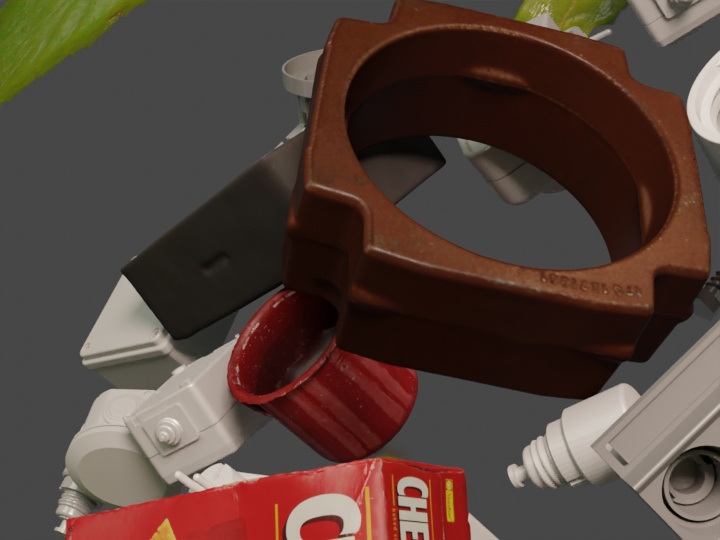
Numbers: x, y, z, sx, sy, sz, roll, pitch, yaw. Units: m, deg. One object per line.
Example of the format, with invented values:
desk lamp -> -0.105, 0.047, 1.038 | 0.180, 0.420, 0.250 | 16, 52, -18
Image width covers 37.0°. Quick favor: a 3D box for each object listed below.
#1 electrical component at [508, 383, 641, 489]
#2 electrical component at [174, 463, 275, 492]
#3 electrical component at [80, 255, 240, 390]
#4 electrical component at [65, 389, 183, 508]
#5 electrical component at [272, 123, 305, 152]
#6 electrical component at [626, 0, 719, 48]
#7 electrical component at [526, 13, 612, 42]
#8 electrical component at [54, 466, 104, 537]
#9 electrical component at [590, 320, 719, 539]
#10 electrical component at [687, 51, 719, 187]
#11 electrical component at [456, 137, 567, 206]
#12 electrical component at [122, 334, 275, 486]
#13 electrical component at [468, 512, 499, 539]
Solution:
electrical component -> 0.107, 0.084, 0.513 | 0.078, 0.040, 0.040 | -29, 34, 24
electrical component -> -0.076, 0.138, 0.628 | 0.083, 0.076, 0.047 | -5, 49, 47
electrical component -> -0.153, 0.037, 0.855 | 0.109, 0.056, 0.108 | -13, 43, 41
electrical component -> -0.156, 0.123, 0.737 | 0.080, 0.080, 0.051 | -27, 30, 26
electrical component -> -0.044, -0.091, 0.891 | 0.066, 0.048, 0.055 | -45, 24, -1
electrical component -> 0.205, -0.191, 0.701 | 0.062, 0.061, 0.096 | -31, 34, 22
electrical component -> 0.137, -0.141, 0.735 | 0.077, 0.047, 0.065 | -22, 38, 34
electrical component -> -0.199, 0.157, 0.783 | 0.040, 0.040, 0.078 | -10, 46, 43
electrical component -> 0.164, 0.057, 0.449 | 0.121, 0.078, 0.063 | -44, 2, 1
electrical component -> 0.224, -0.090, 0.560 | 0.108, 0.060, 0.108 | -30, 34, 23
electrical component -> 0.118, -0.089, 0.685 | 0.095, 0.059, 0.053 | -35, 32, 15
electrical component -> -0.102, 0.095, 0.697 | 0.062, 0.061, 0.096 | -29, 8, 24
electrical component -> 0.020, 0.153, 0.527 | 0.083, 0.047, 0.075 | 5, 56, 52
